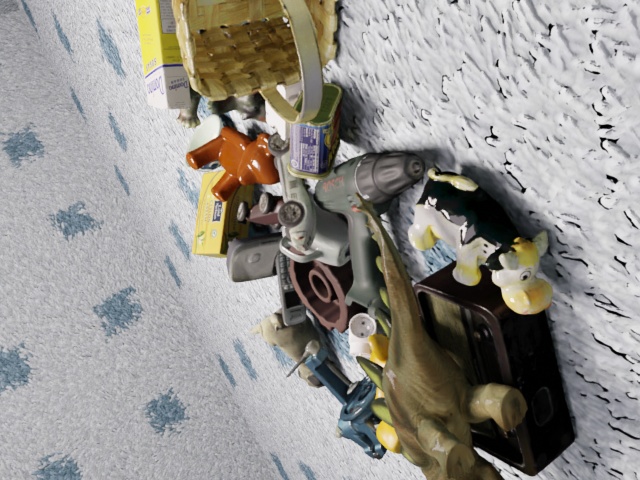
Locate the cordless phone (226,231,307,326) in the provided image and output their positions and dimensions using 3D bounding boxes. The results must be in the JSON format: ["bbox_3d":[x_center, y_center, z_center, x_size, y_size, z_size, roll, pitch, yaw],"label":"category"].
[{"bbox_3d":[-0.097,0.078,1.014,0.089,0.146,0.184,-4,96,63],"label":"cordless phone"}]

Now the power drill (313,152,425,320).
[{"bbox_3d":[0.069,-0.007,0.686,0.232,0.086,0.207,14,124,63],"label":"power drill"}]

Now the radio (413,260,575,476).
[{"bbox_3d":[0.199,0.144,0.614,0.131,0.073,0.229,14,129,60],"label":"radio"}]

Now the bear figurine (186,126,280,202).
[{"bbox_3d":[-0.131,-0.125,0.933,0.196,0.132,0.120,35,163,55],"label":"bear figurine"}]

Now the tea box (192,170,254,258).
[{"bbox_3d":[-0.194,-0.050,1.078,0.098,0.068,0.169,-4,77,44],"label":"tea box"}]

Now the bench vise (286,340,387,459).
[{"bbox_3d":[0.056,0.275,0.962,0.240,0.129,0.223,44,148,-2],"label":"bench vise"}]

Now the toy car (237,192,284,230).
[{"bbox_3d":[-0.085,-0.053,0.964,0.202,0.089,0.053,176,104,-66],"label":"toy car"}]

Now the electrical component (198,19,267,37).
[{"bbox_3d":[-0.121,-0.307,0.719,0.048,0.119,0.074,48,155,27],"label":"electrical component"}]

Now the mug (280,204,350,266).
[{"bbox_3d":[-0.002,-0.003,0.833,0.107,0.109,0.080,30,135,29],"label":"mug"}]

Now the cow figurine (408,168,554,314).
[{"bbox_3d":[0.166,-0.005,0.536,0.168,0.068,0.098,41,143,38],"label":"cow figurine"}]

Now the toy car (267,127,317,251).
[{"bbox_3d":[-0.038,-0.081,0.793,0.073,0.056,0.202,73,-173,-70],"label":"toy car"}]

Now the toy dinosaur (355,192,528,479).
[{"bbox_3d":[0.120,0.177,0.599,0.199,0.105,0.470,28,134,58],"label":"toy dinosaur"}]

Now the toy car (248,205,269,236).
[{"bbox_3d":[-0.163,0.006,1.162,0.109,0.103,0.161,12,124,61],"label":"toy car"}]

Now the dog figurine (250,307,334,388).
[{"bbox_3d":[-0.038,0.224,1.106,0.190,0.121,0.172,55,-168,6],"label":"dog figurine"}]

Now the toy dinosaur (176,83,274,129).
[{"bbox_3d":[-0.193,-0.327,0.859,0.405,0.131,0.192,61,144,13],"label":"toy dinosaur"}]

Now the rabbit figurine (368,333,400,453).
[{"bbox_3d":[0.117,0.206,0.807,0.173,0.122,0.162,-127,20,-69],"label":"rabbit figurine"}]

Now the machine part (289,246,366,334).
[{"bbox_3d":[0.013,0.074,0.937,0.180,0.056,0.179,43,150,34],"label":"machine part"}]
